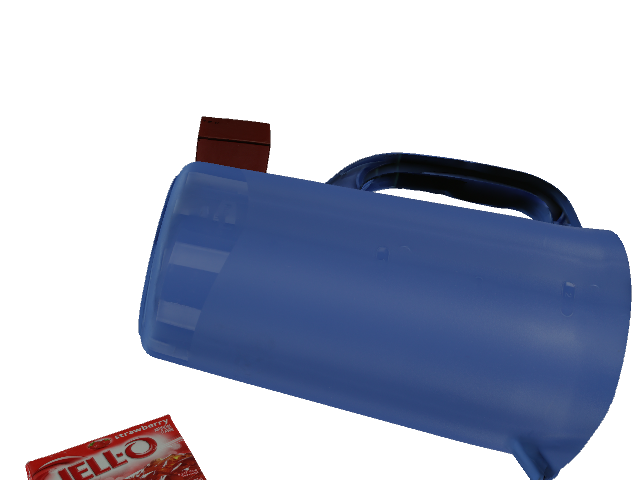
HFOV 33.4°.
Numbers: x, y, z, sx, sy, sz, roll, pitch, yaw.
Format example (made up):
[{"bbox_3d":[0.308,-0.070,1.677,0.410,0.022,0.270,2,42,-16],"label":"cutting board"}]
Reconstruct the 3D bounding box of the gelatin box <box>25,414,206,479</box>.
[{"bbox_3d":[-0.114,0.140,0.599,0.089,0.030,0.073,-16,28,-20],"label":"gelatin box"}]

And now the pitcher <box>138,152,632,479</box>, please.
[{"bbox_3d":[0.033,0.025,0.582,0.242,0.145,0.149,13,13,-3],"label":"pitcher"}]

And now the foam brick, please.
[{"bbox_3d":[-0.094,-0.097,1.150,0.078,0.051,0.053,6,31,-4],"label":"foam brick"}]
